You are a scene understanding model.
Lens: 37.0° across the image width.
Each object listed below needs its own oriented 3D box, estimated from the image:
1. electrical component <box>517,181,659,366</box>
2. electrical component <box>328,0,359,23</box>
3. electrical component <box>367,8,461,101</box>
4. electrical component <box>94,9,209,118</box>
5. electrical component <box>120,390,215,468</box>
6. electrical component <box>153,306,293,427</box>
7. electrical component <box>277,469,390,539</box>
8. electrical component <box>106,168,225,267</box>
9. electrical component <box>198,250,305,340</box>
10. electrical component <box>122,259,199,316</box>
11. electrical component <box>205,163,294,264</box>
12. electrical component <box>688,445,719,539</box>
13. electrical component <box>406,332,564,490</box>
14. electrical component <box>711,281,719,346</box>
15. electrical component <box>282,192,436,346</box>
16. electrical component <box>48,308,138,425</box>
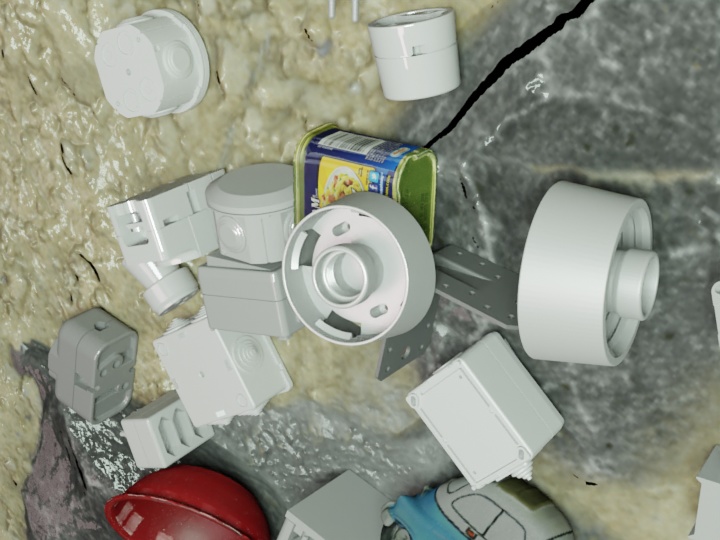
[{"bbox_3d":[0.140,0.005,0.630,0.060,0.108,0.108,10,116,28],"label":"electrical component"},{"bbox_3d":[-0.011,-0.196,0.688,0.138,0.052,0.073,17,119,31],"label":"electrical component"},{"bbox_3d":[0.036,-0.136,0.680,0.055,0.055,0.047,5,116,36],"label":"electrical component"},{"bbox_3d":[-0.159,-0.156,0.822,0.080,0.051,0.080,16,119,32],"label":"electrical component"},{"bbox_3d":[-0.184,0.142,0.967,0.077,0.066,0.047,-9,104,39],"label":"electrical component"},{"bbox_3d":[-0.117,0.078,0.897,0.100,0.048,0.099,-22,95,42],"label":"electrical component"},{"bbox_3d":[0.015,0.236,0.835,0.150,0.089,0.061,33,117,22],"label":"electrical component"},{"bbox_3d":[-0.142,-0.038,0.836,0.050,0.089,0.055,-6,106,39],"label":"electrical component"},{"bbox_3d":[-0.068,0.011,0.820,0.096,0.062,0.061,4,112,36],"label":"electrical component"},{"bbox_3d":[-0.167,0.005,0.905,0.045,0.045,0.055,-36,86,42],"label":"electrical component"},{"bbox_3d":[-0.070,-0.043,0.787,0.080,0.080,0.051,13,123,33],"label":"electrical component"},{"bbox_3d":[0.240,0.144,0.657,0.064,0.042,0.081,13,118,29],"label":"electrical component"},{"bbox_3d":[0.092,0.100,0.738,0.096,0.061,0.062,53,131,6],"label":"electrical component"},{"bbox_3d":[0.228,0.029,0.590,0.042,0.064,0.081,-27,51,41],"label":"electrical component"},{"bbox_3d":[0.000,0.000,0.695,0.099,0.064,0.099,5,102,26],"label":"electrical component"},{"bbox_3d":[-0.249,0.087,0.999,0.059,0.054,0.095,29,125,24],"label":"electrical component"}]
